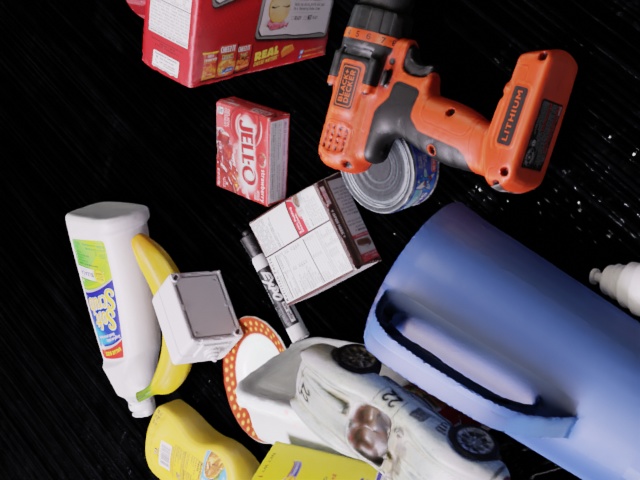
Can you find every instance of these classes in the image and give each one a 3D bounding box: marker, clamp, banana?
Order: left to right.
[{"bbox_3d":[-0.170,0.089,1.167,0.037,0.069,0.198,-119,29,-73],"label":"banana"},{"bbox_3d":[-0.046,0.044,1.051,0.020,0.020,0.121,-36,78,47],"label":"marker"},{"bbox_3d":[0.162,0.178,0.849,0.172,0.120,0.039,-11,101,68],"label":"clamp"}]

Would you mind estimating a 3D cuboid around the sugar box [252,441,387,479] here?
[{"bbox_3d":[0.017,0.223,0.861,0.177,0.093,0.048,2,135,38],"label":"sugar box"}]

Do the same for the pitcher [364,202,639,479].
[{"bbox_3d":[0.155,0.089,0.757,0.243,0.149,0.145,33,165,23],"label":"pitcher"}]

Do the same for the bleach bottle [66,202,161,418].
[{"bbox_3d":[-0.220,0.085,1.217,0.103,0.067,0.251,7,113,44],"label":"bleach bottle"}]

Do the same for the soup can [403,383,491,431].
[{"bbox_3d":[0.104,0.137,0.871,0.069,0.102,0.068,19,118,40],"label":"soup can"}]

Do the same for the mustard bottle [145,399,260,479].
[{"bbox_3d":[-0.112,0.259,1.174,0.192,0.058,0.096,27,118,37],"label":"mustard bottle"}]

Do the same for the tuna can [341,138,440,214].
[{"bbox_3d":[0.057,-0.066,0.892,0.086,0.033,0.086,19,119,40],"label":"tuna can"}]

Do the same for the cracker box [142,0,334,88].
[{"bbox_3d":[-0.055,-0.243,0.843,0.072,0.163,0.214,30,125,32],"label":"cracker box"}]

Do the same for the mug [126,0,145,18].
[{"bbox_3d":[-0.123,-0.230,0.983,0.082,0.093,0.117,19,155,46],"label":"mug"}]

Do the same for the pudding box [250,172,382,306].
[{"bbox_3d":[-0.006,0.001,0.980,0.114,0.039,0.090,-30,85,50],"label":"pudding box"}]

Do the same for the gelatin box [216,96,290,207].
[{"bbox_3d":[-0.065,-0.085,1.012,0.073,0.030,0.089,23,121,38],"label":"gelatin box"}]

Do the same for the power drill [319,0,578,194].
[{"bbox_3d":[0.093,-0.123,0.801,0.188,0.057,0.184,22,102,36],"label":"power drill"}]
